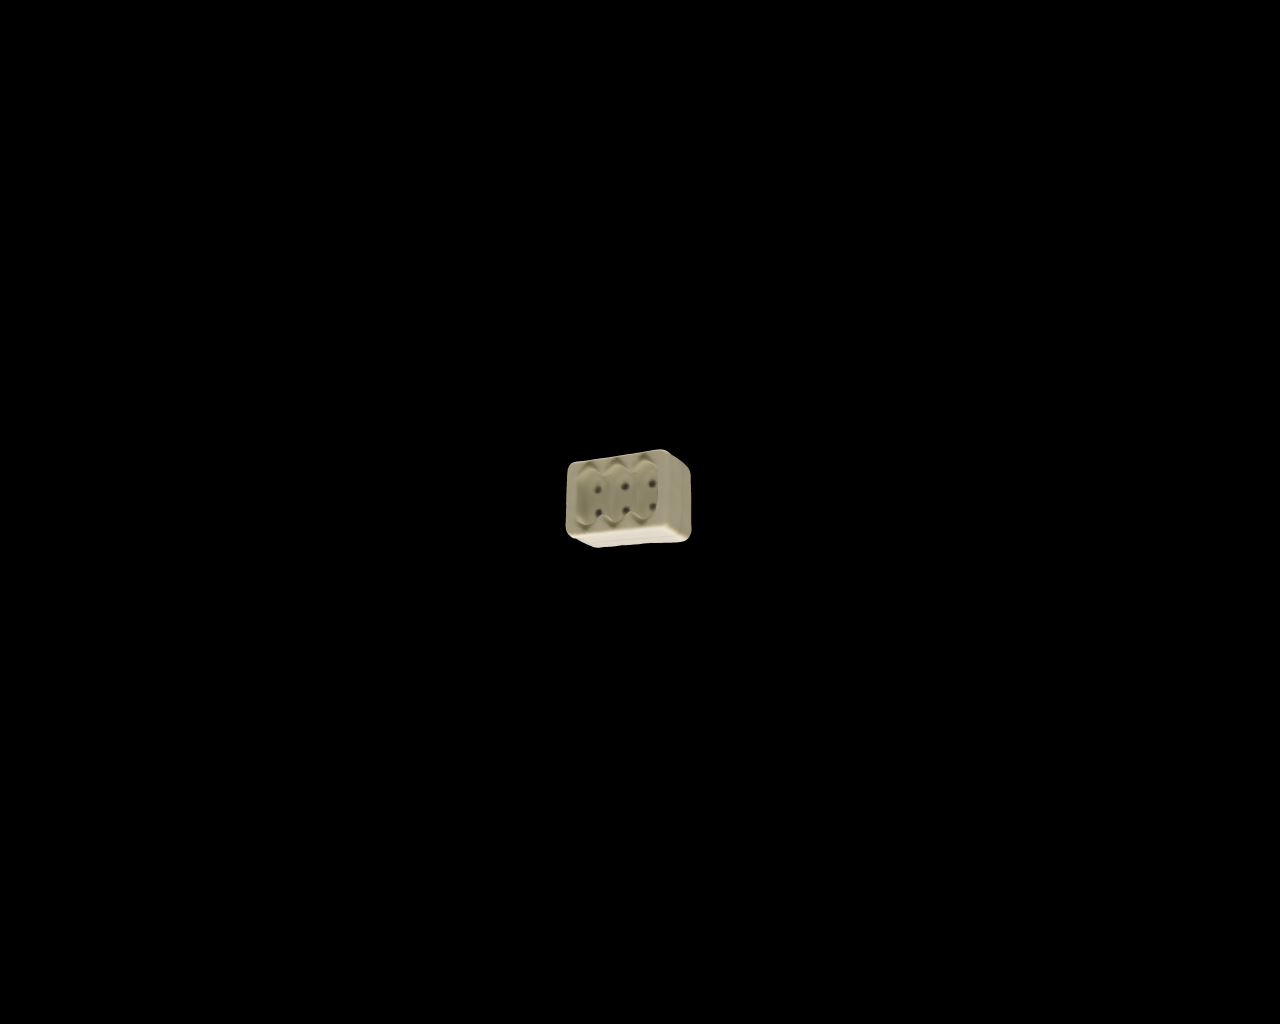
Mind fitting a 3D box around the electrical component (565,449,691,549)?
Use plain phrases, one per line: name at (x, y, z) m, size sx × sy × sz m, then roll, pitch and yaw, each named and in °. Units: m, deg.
electrical component at (0.001, -0.003, 0.650) m, size 0.066 × 0.047 × 0.076 m, roll -6°, pitch -15°, yaw 22°
